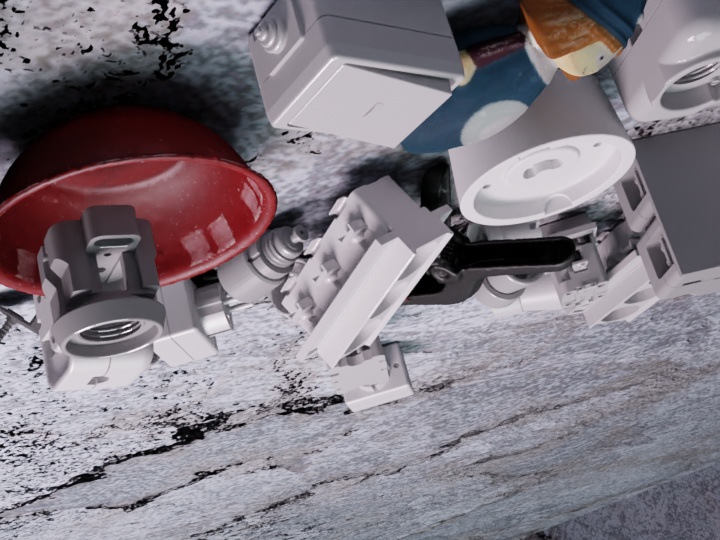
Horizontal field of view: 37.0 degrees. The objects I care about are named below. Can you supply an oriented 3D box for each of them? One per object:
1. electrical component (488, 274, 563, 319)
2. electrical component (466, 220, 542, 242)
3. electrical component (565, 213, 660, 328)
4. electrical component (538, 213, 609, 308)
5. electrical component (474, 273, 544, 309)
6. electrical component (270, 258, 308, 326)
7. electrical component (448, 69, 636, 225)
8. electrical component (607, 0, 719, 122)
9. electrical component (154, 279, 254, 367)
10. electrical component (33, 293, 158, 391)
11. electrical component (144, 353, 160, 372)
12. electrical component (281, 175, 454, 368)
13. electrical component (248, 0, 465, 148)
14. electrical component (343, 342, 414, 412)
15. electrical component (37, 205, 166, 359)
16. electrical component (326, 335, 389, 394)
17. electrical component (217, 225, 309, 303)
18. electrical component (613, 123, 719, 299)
[{"bbox_3d":[0.144,0.020,0.958,0.065,0.044,0.044,-14,160,8],"label":"electrical component"},{"bbox_3d":[0.111,-0.023,0.825,0.046,0.040,0.040,-13,160,-21],"label":"electrical component"},{"bbox_3d":[0.235,-0.004,0.926,0.079,0.063,0.121,-7,157,-22],"label":"electrical component"},{"bbox_3d":[0.175,-0.005,0.881,0.042,0.063,0.081,-16,160,3],"label":"electrical component"},{"bbox_3d":[0.121,0.003,0.889,0.045,0.045,0.055,-6,157,-24],"label":"electrical component"},{"bbox_3d":[-0.014,0.015,0.814,0.079,0.044,0.077,-14,163,34],"label":"electrical component"},{"bbox_3d":[0.104,-0.078,0.650,0.108,0.060,0.108,-14,159,-5],"label":"electrical component"},{"bbox_3d":[0.177,-0.125,0.587,0.054,0.059,0.095,-10,158,-13],"label":"electrical component"},{"bbox_3d":[-0.116,0.032,0.791,0.077,0.047,0.065,-16,159,1],"label":"electrical component"},{"bbox_3d":[-0.164,0.024,0.670,0.059,0.095,0.054,-1,154,-34],"label":"electrical component"},{"bbox_3d":[-0.184,0.058,0.814,0.055,0.048,0.066,-17,160,25],"label":"electrical component"},{"bbox_3d":[0.000,0.000,0.721,0.079,0.063,0.121,-27,159,-47],"label":"electrical component"},{"bbox_3d":[-0.007,-0.100,0.517,0.096,0.061,0.062,1,154,-36],"label":"electrical component"},{"bbox_3d":[0.011,0.101,1.056,0.066,0.047,0.076,-17,158,4],"label":"electrical component"},{"bbox_3d":[-0.132,0.010,0.554,0.058,0.057,0.078,-3,155,-30],"label":"electrical component"},{"bbox_3d":[-0.007,0.067,0.945,0.050,0.055,0.089,-15,159,-1],"label":"electrical component"},{"bbox_3d":[-0.064,-0.008,0.737,0.040,0.040,0.078,6,150,-44],"label":"electrical component"},{"bbox_3d":[0.292,-0.052,0.787,0.186,0.105,0.060,-12,159,-9],"label":"electrical component"}]
